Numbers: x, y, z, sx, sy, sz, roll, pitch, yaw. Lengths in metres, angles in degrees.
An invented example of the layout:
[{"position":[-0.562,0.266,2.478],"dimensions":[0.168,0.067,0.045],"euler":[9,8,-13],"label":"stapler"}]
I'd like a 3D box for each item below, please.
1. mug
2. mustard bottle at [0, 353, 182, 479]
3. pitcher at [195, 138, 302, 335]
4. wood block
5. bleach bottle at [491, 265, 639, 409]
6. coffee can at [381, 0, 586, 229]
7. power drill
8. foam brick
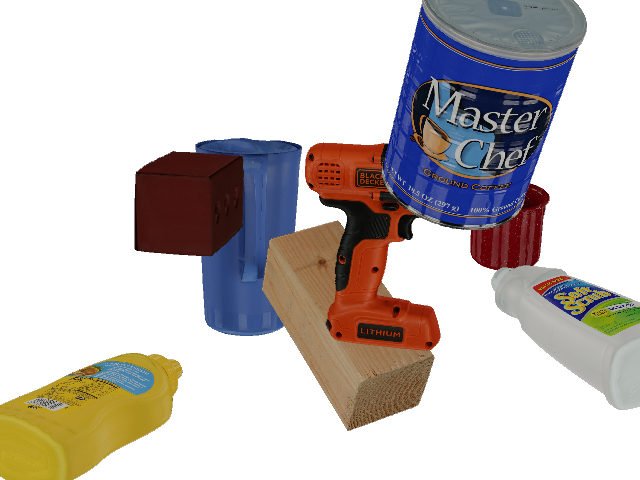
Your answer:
[{"position":[0.225,-0.020,1.252],"dimensions":[0.093,0.081,0.117],"euler":[21,33,38],"label":"mug"},{"position":[-0.176,0.134,0.859],"dimensions":[0.096,0.058,0.191],"euler":[6,16,30],"label":"mustard bottle"},{"position":[-0.092,-0.005,1.347],"dimensions":[0.145,0.243,0.148],"euler":[11,16,35],"label":"pitcher"},{"position":[0.025,0.087,1.144],"dimensions":[0.090,0.090,0.206],"euler":[-16,51,-23],"label":"wood block"},{"position":[0.238,0.076,1.023],"dimensions":[0.102,0.068,0.251],"euler":[-15,21,-21],"label":"bleach bottle"},{"position":[0.103,-0.092,0.699],"dimensions":[0.102,0.140,0.103],"euler":[6,41,-6],"label":"coffee can"},{"position":[0.076,0.003,0.967],"dimensions":[0.184,0.188,0.057],"euler":[5,19,12],"label":"power drill"},{"position":[-0.085,-0.026,0.699],"dimensions":[0.051,0.053,0.078],"euler":[5,17,10],"label":"foam brick"}]
